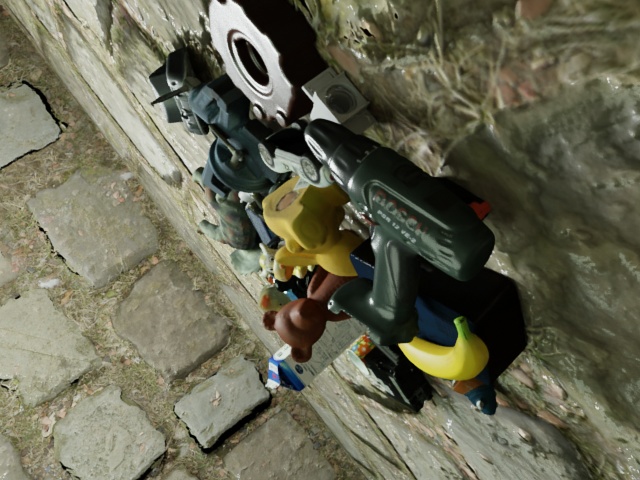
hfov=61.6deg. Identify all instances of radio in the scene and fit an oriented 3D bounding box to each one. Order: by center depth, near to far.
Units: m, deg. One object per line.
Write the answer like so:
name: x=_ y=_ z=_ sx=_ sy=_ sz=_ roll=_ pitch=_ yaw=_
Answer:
radio: x=0.146 y=0.077 z=0.690 sx=0.230 sy=0.073 sz=0.131 roll=31 pitch=154 yaw=52

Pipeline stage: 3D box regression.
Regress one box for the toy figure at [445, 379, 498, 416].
toy figure: x=0.204 y=0.196 z=0.804 sx=0.155 sy=0.064 sz=0.057 roll=38 pitch=121 yaw=23

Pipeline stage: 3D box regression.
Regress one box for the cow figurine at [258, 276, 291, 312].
cow figurine: x=-0.065 y=0.132 z=1.185 sx=0.127 sy=0.085 sz=0.195 roll=30 pitch=-167 yaw=32

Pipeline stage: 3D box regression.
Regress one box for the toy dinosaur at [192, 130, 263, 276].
toy dinosaur: x=-0.173 y=-0.055 z=1.164 sx=0.192 sy=0.131 sz=0.404 roll=33 pitch=154 yaw=14

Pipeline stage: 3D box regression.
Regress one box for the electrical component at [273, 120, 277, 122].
electrical component: x=-0.086 y=-0.215 z=0.766 sx=0.094 sy=0.021 sz=0.063 roll=49 pitch=163 yaw=5

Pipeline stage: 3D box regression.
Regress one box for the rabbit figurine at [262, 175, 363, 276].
rabbit figurine: x=-0.002 y=-0.002 z=0.780 sx=0.162 sy=0.122 sz=0.173 roll=-17 pitch=132 yaw=45

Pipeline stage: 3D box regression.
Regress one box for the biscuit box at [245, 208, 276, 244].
biscuit box: x=-0.083 y=0.000 z=1.124 sx=0.063 sy=0.059 sz=0.202 roll=33 pitch=155 yaw=41

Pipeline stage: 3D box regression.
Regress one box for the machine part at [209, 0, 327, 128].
machine part: x=-0.067 y=-0.223 z=0.649 sx=0.179 sy=0.056 sz=0.179 roll=45 pitch=160 yaw=21

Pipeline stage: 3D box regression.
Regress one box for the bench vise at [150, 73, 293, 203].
bench vise: x=-0.153 y=-0.146 z=0.874 sx=0.223 sy=0.129 sz=0.240 roll=33 pitch=143 yaw=-4

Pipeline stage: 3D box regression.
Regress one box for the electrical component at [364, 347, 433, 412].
electrical component: x=0.151 y=0.267 z=1.079 sx=0.114 sy=0.058 sz=0.134 roll=60 pitch=161 yaw=-19

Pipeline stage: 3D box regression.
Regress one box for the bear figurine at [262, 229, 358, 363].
bear figurine: x=0.005 y=0.095 z=0.870 sx=0.120 sy=0.196 sz=0.131 roll=49 pitch=162 yaw=18

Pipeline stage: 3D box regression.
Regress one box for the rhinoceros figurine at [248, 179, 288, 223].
rhinoceros figurine: x=-0.061 y=-0.055 z=0.939 sx=0.112 sy=0.073 sz=0.190 roll=54 pitch=163 yaw=-6

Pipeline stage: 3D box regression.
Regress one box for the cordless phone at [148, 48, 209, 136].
cordless phone: x=-0.194 y=-0.236 z=0.936 sx=0.184 sy=0.089 sz=0.146 roll=30 pitch=154 yaw=24

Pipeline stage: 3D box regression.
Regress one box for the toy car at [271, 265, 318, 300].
toy car: x=-0.028 y=0.069 z=1.082 sx=0.161 sy=0.109 sz=0.103 roll=47 pitch=-171 yaw=-28

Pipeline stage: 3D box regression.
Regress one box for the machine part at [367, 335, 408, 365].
machine part: x=0.127 y=0.193 z=0.961 sx=0.084 sy=0.039 sz=0.138 roll=33 pitch=174 yaw=20

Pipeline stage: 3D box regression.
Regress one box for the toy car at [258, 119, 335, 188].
toy car: x=-0.013 y=-0.113 z=0.703 sx=0.202 sy=0.073 sz=0.056 roll=28 pitch=148 yaw=53

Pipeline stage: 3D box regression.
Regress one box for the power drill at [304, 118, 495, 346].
power drill: x=0.063 y=-0.001 z=0.579 sx=0.232 sy=0.086 sz=0.207 roll=34 pitch=130 yaw=29

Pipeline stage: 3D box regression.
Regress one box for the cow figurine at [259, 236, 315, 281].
cow figurine: x=-0.067 y=0.026 z=0.930 sx=0.098 sy=0.068 sz=0.167 roll=9 pitch=-170 yaw=15
